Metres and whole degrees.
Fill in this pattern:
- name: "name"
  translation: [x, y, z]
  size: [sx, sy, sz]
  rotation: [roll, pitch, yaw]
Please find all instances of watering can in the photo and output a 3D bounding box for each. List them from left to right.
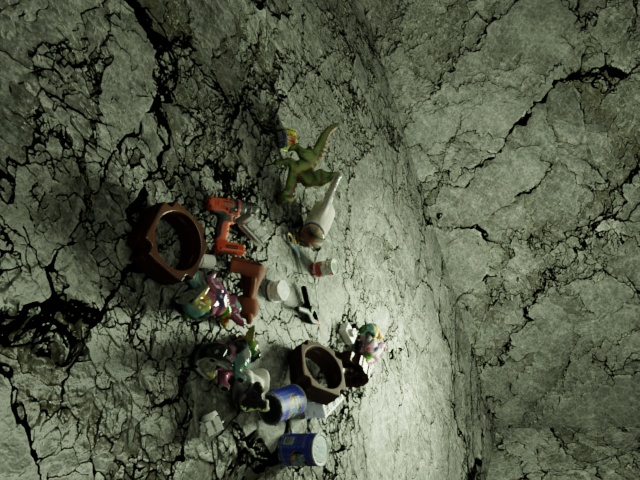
- name: "watering can"
  translation: [0.006, -0.104, 2.068]
  size: [0.339, 0.104, 0.229]
  rotation: [109, 4, -53]

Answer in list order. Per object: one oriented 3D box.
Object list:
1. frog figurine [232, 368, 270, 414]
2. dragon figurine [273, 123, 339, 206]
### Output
- name: "frog figurine"
  translation: [-0.216, 0.458, 1.614]
  size: [0.136, 0.123, 0.161]
  rotation: [54, 0, -21]
- name: "dragon figurine"
  translation: [-0.026, -0.291, 2.045]
  size: [0.246, 0.411, 0.120]
  rotation: [47, -5, 32]
